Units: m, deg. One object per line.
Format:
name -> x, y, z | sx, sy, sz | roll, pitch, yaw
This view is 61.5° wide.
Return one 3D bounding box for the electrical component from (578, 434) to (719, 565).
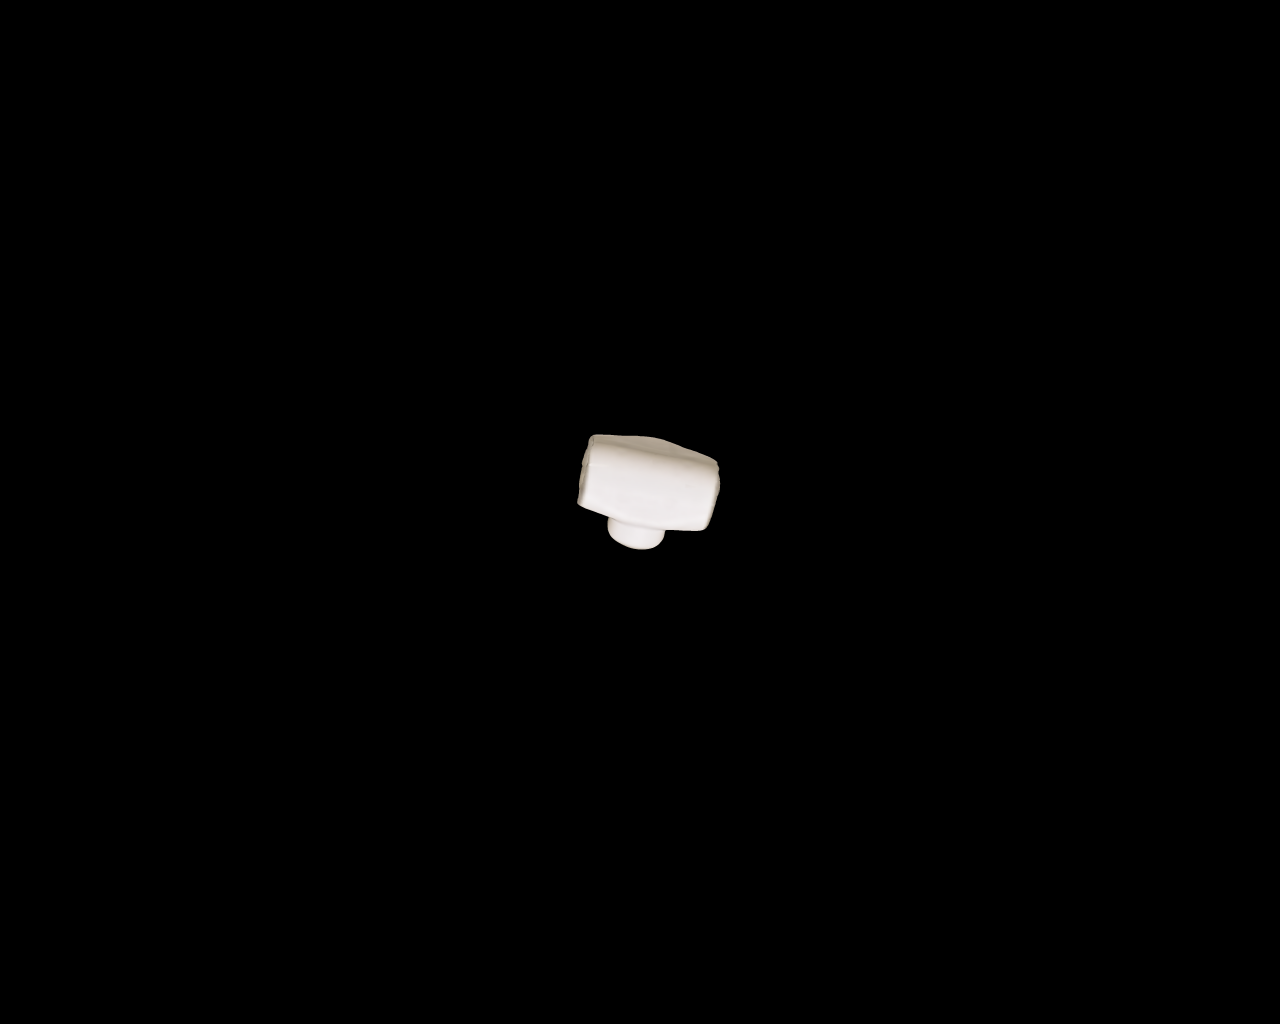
electrical component -> 0.001, -0.003, 0.650 | 0.077, 0.079, 0.044 | 11, 30, -7
